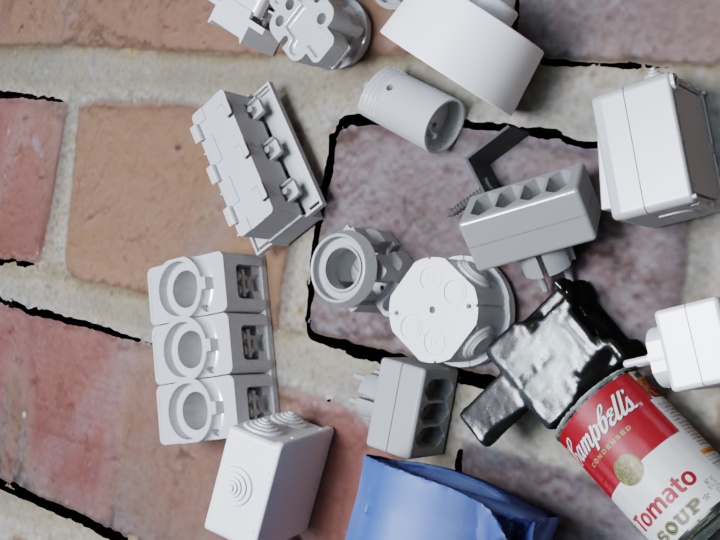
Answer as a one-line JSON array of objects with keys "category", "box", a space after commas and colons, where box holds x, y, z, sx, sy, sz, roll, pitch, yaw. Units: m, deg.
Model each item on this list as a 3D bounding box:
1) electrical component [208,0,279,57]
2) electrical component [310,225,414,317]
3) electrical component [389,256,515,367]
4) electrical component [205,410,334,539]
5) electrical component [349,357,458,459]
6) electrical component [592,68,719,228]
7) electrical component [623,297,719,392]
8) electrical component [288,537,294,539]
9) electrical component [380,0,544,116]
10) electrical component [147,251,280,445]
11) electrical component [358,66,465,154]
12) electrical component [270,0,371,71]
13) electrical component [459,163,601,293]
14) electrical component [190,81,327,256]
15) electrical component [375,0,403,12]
[{"category": "electrical component", "box": [-0.087, -0.221, 0.900, 0.081, 0.042, 0.063, 38, 107, 32]}, {"category": "electrical component", "box": [0.000, 0.000, 0.810, 0.058, 0.057, 0.078, -50, 60, 23]}, {"category": "electrical component", "box": [0.065, 0.029, 0.763, 0.080, 0.051, 0.080, -3, 85, 37]}, {"category": "electrical component", "box": [-0.070, 0.160, 0.827, 0.048, 0.100, 0.099, 18, 98, 24]}, {"category": "electrical component", "box": [0.024, 0.096, 0.791, 0.077, 0.047, 0.065, 13, 95, 37]}, {"category": "electrical component", "box": [0.183, -0.078, 0.674, 0.061, 0.062, 0.096, -15, 78, 35]}, {"category": "electrical component", "box": [0.196, 0.049, 0.642, 0.076, 0.083, 0.047, -18, 76, 35]}, {"category": "electrical component", "box": [-0.075, 0.240, 0.864, 0.061, 0.035, 0.035, -40, 64, 31]}, {"category": "electrical component", "box": [0.075, -0.160, 0.736, 0.108, 0.108, 0.060, 41, 105, 32]}, {"category": "electrical component", "box": [-0.125, 0.066, 0.897, 0.089, 0.062, 0.150, -12, 80, 36]}, {"category": "electrical component", "box": [0.034, -0.122, 0.802, 0.081, 0.043, 0.043, 34, 107, 34]}, {"category": "electrical component", "box": [-0.028, -0.190, 0.844, 0.058, 0.057, 0.078, -47, 62, 25]}, {"category": "electrical component", "box": [0.121, -0.019, 0.723, 0.083, 0.047, 0.075, -16, 111, 24]}, {"category": "electrical component", "box": [-0.086, -0.084, 0.877, 0.079, 0.063, 0.121, -36, 67, 30]}, {"category": "electrical component", "box": [0.042, -0.215, 0.799, 0.055, 0.047, 0.055, -3, 85, 37]}]
